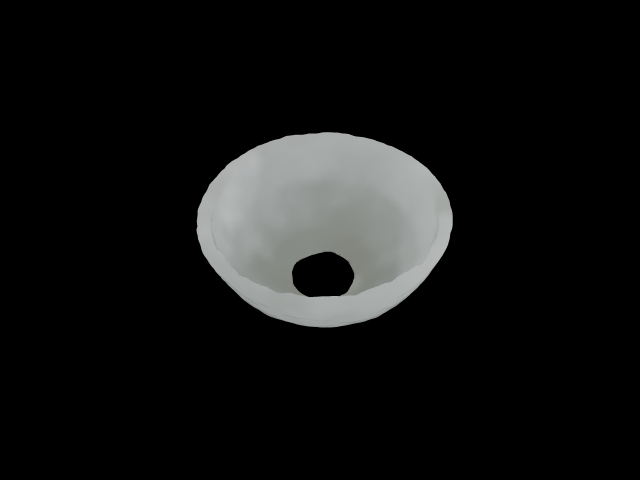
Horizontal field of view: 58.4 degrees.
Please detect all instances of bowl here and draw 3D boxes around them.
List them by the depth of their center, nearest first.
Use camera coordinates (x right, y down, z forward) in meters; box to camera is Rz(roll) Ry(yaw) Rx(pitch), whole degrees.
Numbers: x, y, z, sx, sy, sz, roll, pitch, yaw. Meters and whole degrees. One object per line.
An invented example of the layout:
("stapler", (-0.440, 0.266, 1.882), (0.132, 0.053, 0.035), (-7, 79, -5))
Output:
("bowl", (0.004, 0.001, 0.400), (0.167, 0.075, 0.167), (0, 46, 0))
